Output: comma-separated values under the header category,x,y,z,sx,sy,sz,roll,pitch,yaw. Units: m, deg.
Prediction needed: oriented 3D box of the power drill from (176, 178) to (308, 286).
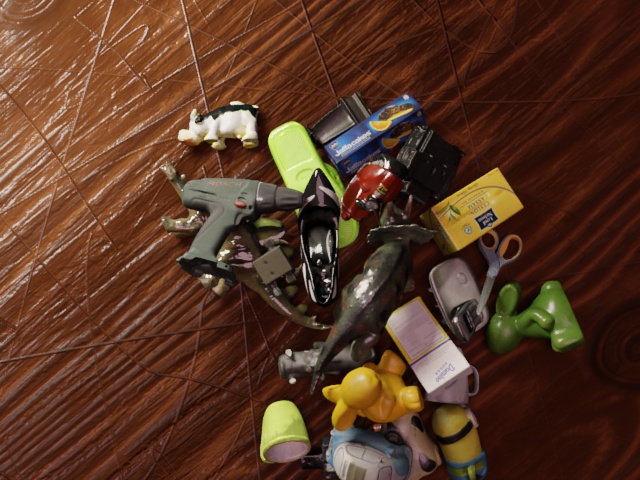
category,x,y,z,sx,sy,sz,roll,pitch,yaw
power drill,-0.157,-0.025,0.982,0.232,0.086,0.207,12,67,8

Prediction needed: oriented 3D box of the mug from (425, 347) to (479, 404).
category,x,y,z,sx,sy,sz,roll,pitch,yaw
mug,0.260,0.261,1.049,0.110,0.081,0.107,3,80,-7

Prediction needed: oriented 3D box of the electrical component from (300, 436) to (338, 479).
category,x,y,z,sx,sy,sz,roll,pitch,yaw
electrical component,0.023,0.436,1.073,0.119,0.048,0.074,-8,87,5

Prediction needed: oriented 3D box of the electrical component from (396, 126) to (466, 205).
category,x,y,z,sx,sy,sz,roll,pitch,yaw
electrical component,0.208,-0.140,1.054,0.115,0.058,0.134,26,90,-26

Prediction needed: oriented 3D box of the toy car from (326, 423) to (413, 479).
category,x,y,z,sx,sy,sz,roll,pitch,yaw
toy car,0.084,0.406,0.982,0.162,0.103,0.109,16,99,15

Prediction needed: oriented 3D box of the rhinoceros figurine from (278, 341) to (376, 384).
category,x,y,z,sx,sy,sz,roll,pitch,yaw
rhinoceros figurine,0.014,0.240,1.051,0.190,0.112,0.073,-5,90,-4

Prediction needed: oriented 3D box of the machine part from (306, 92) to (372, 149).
category,x,y,z,sx,sy,sz,roll,pitch,yaw
machine part,0.040,-0.240,1.104,0.139,0.039,0.084,-30,91,1

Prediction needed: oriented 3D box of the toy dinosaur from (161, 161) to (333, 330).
category,x,y,z,sx,sy,sz,roll,pitch,yaw
toy dinosaur,-0.157,0.024,1.078,0.198,0.105,0.471,-37,90,-1

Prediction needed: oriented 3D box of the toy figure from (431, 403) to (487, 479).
category,x,y,z,sx,sy,sz,roll,pitch,yaw
toy figure,0.271,0.401,1.031,0.082,0.089,0.180,-5,98,47

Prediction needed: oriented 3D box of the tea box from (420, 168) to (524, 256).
category,x,y,z,sx,sy,sz,roll,pitch,yaw
tea box,0.293,-0.054,1.040,0.170,0.068,0.098,-32,86,-16

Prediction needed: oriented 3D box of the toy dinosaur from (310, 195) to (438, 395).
category,x,y,z,sx,sy,sz,roll,pitch,yaw
toy dinosaur,0.100,0.086,0.976,0.131,0.192,0.405,22,55,14

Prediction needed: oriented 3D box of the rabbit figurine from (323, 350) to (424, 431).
category,x,y,z,sx,sy,sz,roll,pitch,yaw
rabbit figurine,0.083,0.266,0.962,0.162,0.173,0.122,-25,64,14

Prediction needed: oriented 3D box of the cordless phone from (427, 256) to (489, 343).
category,x,y,z,sx,sy,sz,roll,pitch,yaw
cordless phone,0.248,0.114,0.996,0.089,0.184,0.146,-23,87,21

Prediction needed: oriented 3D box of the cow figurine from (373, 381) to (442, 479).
category,x,y,z,sx,sy,sz,roll,pitch,yaw
cow figurine,0.166,0.363,1.048,0.127,0.085,0.195,-32,83,9

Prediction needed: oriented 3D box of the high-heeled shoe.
category,x,y,z,sx,sy,sz,roll,pitch,yaw
high-heeled shoe,-0.002,-0.003,0.998,0.086,0.145,0.248,-5,104,4

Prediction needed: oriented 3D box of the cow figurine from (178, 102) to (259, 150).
category,x,y,z,sx,sy,sz,roll,pitch,yaw
cow figurine,-0.209,-0.239,1.107,0.167,0.068,0.098,-1,82,1

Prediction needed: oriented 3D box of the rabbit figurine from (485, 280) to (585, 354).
category,x,y,z,sx,sy,sz,roll,pitch,yaw
rabbit figurine,0.393,0.155,1.026,0.170,0.121,0.159,-23,83,18

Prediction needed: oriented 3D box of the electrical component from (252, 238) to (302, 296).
category,x,y,z,sx,sy,sz,roll,pitch,yaw
electrical component,-0.081,0.046,1.023,0.078,0.045,0.102,-37,94,8

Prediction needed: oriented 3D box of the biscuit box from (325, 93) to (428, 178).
category,x,y,z,sx,sy,sz,roll,pitch,yaw
biscuit box,0.112,-0.207,1.075,0.203,0.059,0.063,-34,54,2

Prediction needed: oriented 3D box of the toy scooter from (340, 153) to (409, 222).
category,x,y,z,sx,sy,sz,roll,pitch,yaw
toy scooter,0.090,-0.089,0.993,0.075,0.184,0.135,34,90,-12
